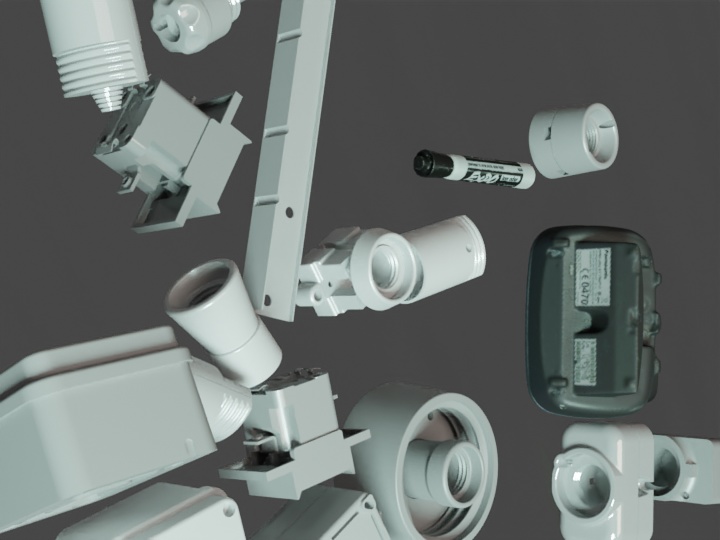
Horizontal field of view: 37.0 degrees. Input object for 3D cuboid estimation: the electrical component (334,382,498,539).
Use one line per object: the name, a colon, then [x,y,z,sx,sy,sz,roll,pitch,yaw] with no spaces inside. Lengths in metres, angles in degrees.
electrical component: [0.043,0.125,0.675,0.108,0.060,0.108,3,86,-45]

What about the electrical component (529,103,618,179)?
electrical component: [0.164,-0.099,0.819,0.055,0.047,0.055,3,86,-45]

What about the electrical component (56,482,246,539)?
electrical component: [-0.094,0.171,0.535,0.078,0.057,0.113,-21,103,-44]

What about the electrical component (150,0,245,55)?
electrical component: [-0.082,-0.141,0.580,0.061,0.035,0.035,-42,117,-40]

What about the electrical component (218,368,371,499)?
electrical component: [-0.039,0.091,0.608,0.081,0.042,0.063,-15,95,-46]

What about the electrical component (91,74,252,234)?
electrical component: [-0.098,-0.063,0.554,0.064,0.042,0.081,39,61,-36]

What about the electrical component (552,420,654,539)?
electrical component: [0.187,0.164,0.824,0.059,0.054,0.095,8,82,-45]

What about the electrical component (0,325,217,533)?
electrical component: [-0.126,0.071,0.465,0.078,0.113,0.057,-11,77,-46]

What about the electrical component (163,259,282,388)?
electrical component: [-0.070,0.032,0.579,0.044,0.044,0.065,-53,128,-33]

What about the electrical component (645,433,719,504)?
electrical component: [0.250,0.158,0.863,0.056,0.089,0.050,9,82,-45]

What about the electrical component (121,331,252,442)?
electrical component: [-0.092,0.065,0.552,0.081,0.043,0.043,31,67,-42]

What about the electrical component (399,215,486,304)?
electrical component: [0.052,-0.009,0.703,0.081,0.043,0.043,-19,101,-44]

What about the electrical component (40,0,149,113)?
electrical component: [-0.130,-0.117,0.523,0.043,0.043,0.081,-19,101,-44]

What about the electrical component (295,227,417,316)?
electrical component: [0.000,0.000,0.641,0.066,0.055,0.048,-43,117,-38]

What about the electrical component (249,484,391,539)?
electrical component: [-0.024,0.165,0.604,0.096,0.061,0.061,-39,115,-39]
